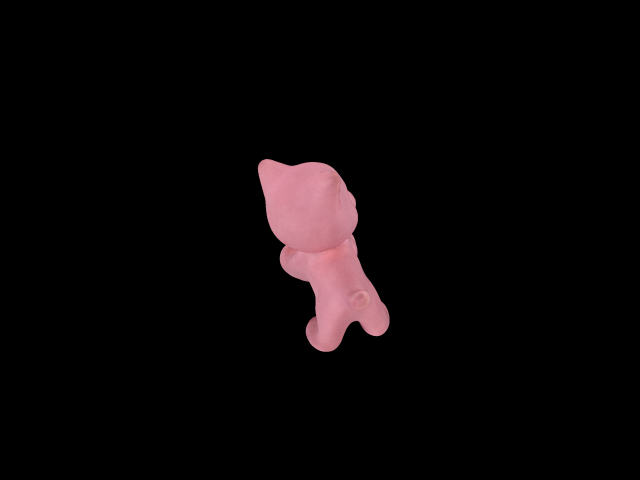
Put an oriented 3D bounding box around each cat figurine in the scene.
[{"bbox_3d":[0.004,0.001,0.400,0.067,0.118,0.127,-21,65,-10],"label":"cat figurine"}]
